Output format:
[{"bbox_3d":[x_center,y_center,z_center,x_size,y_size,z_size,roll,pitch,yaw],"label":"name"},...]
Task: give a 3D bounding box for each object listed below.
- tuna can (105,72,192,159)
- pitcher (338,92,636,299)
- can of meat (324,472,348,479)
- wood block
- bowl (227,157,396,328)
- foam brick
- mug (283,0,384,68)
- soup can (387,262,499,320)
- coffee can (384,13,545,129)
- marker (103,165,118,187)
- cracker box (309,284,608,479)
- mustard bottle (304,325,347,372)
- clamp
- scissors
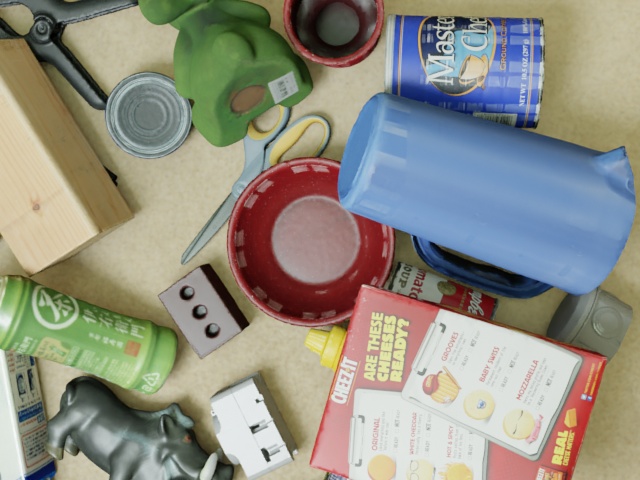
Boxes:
[{"bbox_3d":[-0.167,-0.122,1.044,0.086,0.034,0.086,-1,96,-8],"label":"tuna can"},{"bbox_3d":[0.140,-0.038,0.951,0.242,0.145,0.149,17,87,-11],"label":"pitcher"},{"bbox_3d":[0.046,0.197,1.010,0.057,0.102,0.084,21,92,5],"label":"can of meat"},{"bbox_3d":[-0.282,-0.081,1.024,0.091,0.090,0.206,-30,93,19],"label":"wood block"},{"bbox_3d":[-0.007,0.001,1.030,0.162,0.055,0.162,0,92,6],"label":"bowl"},{"bbox_3d":[-0.113,0.068,1.046,0.053,0.051,0.078,-35,88,5],"label":"foam brick"},{"bbox_3d":[0.011,-0.218,1.007,0.093,0.081,0.117,-25,89,6],"label":"mug"},{"bbox_3d":[0.110,0.069,1.014,0.102,0.068,0.068,22,94,5],"label":"soup can"},{"bbox_3d":[0.131,-0.156,0.986,0.140,0.102,0.103,2,92,6],"label":"coffee can"},{"bbox_3d":[-0.250,-0.094,1.071,0.121,0.020,0.020,42,95,3],"label":"marker"},{"bbox_3d":[0.117,0.144,0.917,0.214,0.072,0.164,16,90,7],"label":"cracker box"},{"bbox_3d":[0.077,0.126,1.006,0.191,0.096,0.058,22,68,6],"label":"mustard bottle"},{"bbox_3d":[-0.261,-0.217,1.058,0.171,0.039,0.120,27,94,1],"label":"clamp"},{"bbox_3d":[-0.082,-0.070,1.056,0.202,0.016,0.096,-35,87,6],"label":"scissors"}]
